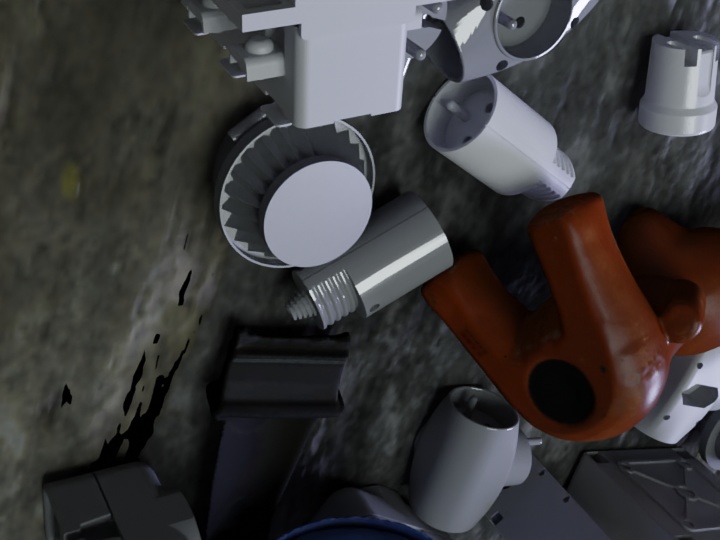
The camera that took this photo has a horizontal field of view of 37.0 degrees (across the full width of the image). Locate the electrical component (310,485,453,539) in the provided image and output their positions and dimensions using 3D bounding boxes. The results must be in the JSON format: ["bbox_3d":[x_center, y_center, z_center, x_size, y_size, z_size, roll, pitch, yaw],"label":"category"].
[{"bbox_3d":[0.014,0.168,0.638,0.095,0.059,0.053,28,103,-41],"label":"electrical component"}]

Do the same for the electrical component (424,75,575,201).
[{"bbox_3d":[0.073,-0.060,0.530,0.081,0.043,0.043,28,103,-41],"label":"electrical component"}]

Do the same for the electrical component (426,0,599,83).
[{"bbox_3d":[0.061,-0.134,0.471,0.077,0.044,0.079,-32,132,-10],"label":"electrical component"}]

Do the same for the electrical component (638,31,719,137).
[{"bbox_3d":[0.169,-0.099,0.567,0.040,0.040,0.046,-15,122,-23],"label":"electrical component"}]

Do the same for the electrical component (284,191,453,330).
[{"bbox_3d":[0.000,0.000,0.525,0.081,0.043,0.043,-31,132,-11],"label":"electrical component"}]

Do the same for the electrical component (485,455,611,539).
[{"bbox_3d":[0.126,0.172,0.689,0.050,0.089,0.055,-41,133,-1],"label":"electrical component"}]

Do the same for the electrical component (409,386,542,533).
[{"bbox_3d":[0.076,0.112,0.648,0.079,0.044,0.077,2,119,-32],"label":"electrical component"}]

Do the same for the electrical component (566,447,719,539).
[{"bbox_3d":[0.211,0.173,0.730,0.109,0.109,0.056,4,115,-34],"label":"electrical component"}]

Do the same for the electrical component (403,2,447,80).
[{"bbox_3d":[0.010,-0.109,0.435,0.047,0.075,0.083,4,118,-34],"label":"electrical component"}]

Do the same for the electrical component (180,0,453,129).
[{"bbox_3d":[-0.028,-0.104,0.384,0.079,0.121,0.063,-14,129,-23],"label":"electrical component"}]

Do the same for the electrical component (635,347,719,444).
[{"bbox_3d":[0.222,0.073,0.712,0.079,0.043,0.077,13,113,-37],"label":"electrical component"}]

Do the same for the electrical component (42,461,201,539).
[{"bbox_3d":[-0.111,0.140,0.516,0.059,0.095,0.053,-11,125,-26],"label":"electrical component"}]
